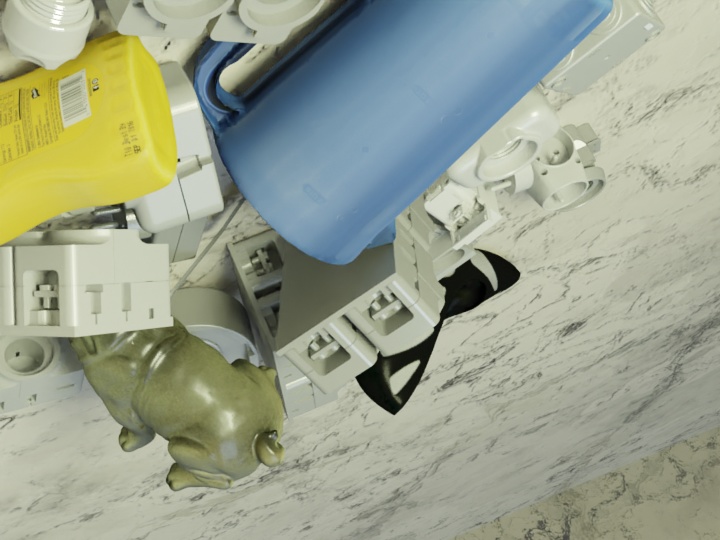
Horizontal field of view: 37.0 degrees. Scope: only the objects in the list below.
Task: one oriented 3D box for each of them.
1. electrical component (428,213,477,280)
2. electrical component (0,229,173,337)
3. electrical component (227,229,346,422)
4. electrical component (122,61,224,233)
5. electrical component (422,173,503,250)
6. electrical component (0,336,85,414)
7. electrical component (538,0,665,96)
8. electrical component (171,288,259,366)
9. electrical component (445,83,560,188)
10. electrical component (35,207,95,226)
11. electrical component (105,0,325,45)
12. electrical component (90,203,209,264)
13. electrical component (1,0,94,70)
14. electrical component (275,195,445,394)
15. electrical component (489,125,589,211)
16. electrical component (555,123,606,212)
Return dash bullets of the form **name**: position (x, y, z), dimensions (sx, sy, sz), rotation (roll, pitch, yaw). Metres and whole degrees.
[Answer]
- **electrical component**: position (0.036, -0.010, 0.988), dimensions (0.121, 0.063, 0.079), rotation (-36, 155, 23)
- **electrical component**: position (-0.207, 0.007, 0.687), dimensions (0.150, 0.061, 0.089), rotation (-1, -179, 30)
- **electrical component**: position (-0.062, 0.050, 0.962), dimensions (0.060, 0.105, 0.186), rotation (-22, 157, -9)
- **electrical component**: position (-0.127, -0.074, 0.669), dimensions (0.059, 0.053, 0.095), rotation (-20, 132, -13)
- **electrical component**: position (0.082, -0.062, 0.914), dimensions (0.064, 0.081, 0.042), rotation (31, 124, -29)
- **electrical component**: position (-0.274, 0.078, 0.874), dimensions (0.089, 0.050, 0.055), rotation (-13, 154, -27)
- **electrical component**: position (0.166, -0.171, 0.777), dimensions (0.100, 0.048, 0.100), rotation (-37, 167, 25)
- **electrical component**: position (-0.145, 0.061, 0.945), dimensions (0.108, 0.060, 0.108), rotation (-6, 137, -6)
- **electrical component**: position (0.106, -0.110, 0.853), dimensions (0.095, 0.059, 0.054), rotation (-34, 156, 18)
- **electrical component**: position (-0.197, -0.056, 0.668), dimensions (0.047, 0.055, 0.055), rotation (-19, 156, -7)
- **electrical component**: position (-0.047, -0.192, 0.523), dimensions (0.105, 0.060, 0.186), rotation (-6, 150, -39)
- **electrical component**: position (-0.151, -0.041, 0.753), dimensions (0.076, 0.047, 0.083), rotation (-13, 154, -27)
- **electrical component**: position (-0.157, -0.137, 0.550), dimensions (0.043, 0.043, 0.062), rotation (-8, 150, -36)
- **electrical component**: position (0.000, 0.000, 0.820), dimensions (0.105, 0.186, 0.060), rotation (-34, 117, 19)
- **electrical component**: position (0.141, -0.088, 0.913), dimensions (0.079, 0.077, 0.044), rotation (-20, 156, -14)
- **electrical component**: position (0.188, -0.090, 0.981), dimensions (0.078, 0.057, 0.058), rotation (-26, 157, 0)
